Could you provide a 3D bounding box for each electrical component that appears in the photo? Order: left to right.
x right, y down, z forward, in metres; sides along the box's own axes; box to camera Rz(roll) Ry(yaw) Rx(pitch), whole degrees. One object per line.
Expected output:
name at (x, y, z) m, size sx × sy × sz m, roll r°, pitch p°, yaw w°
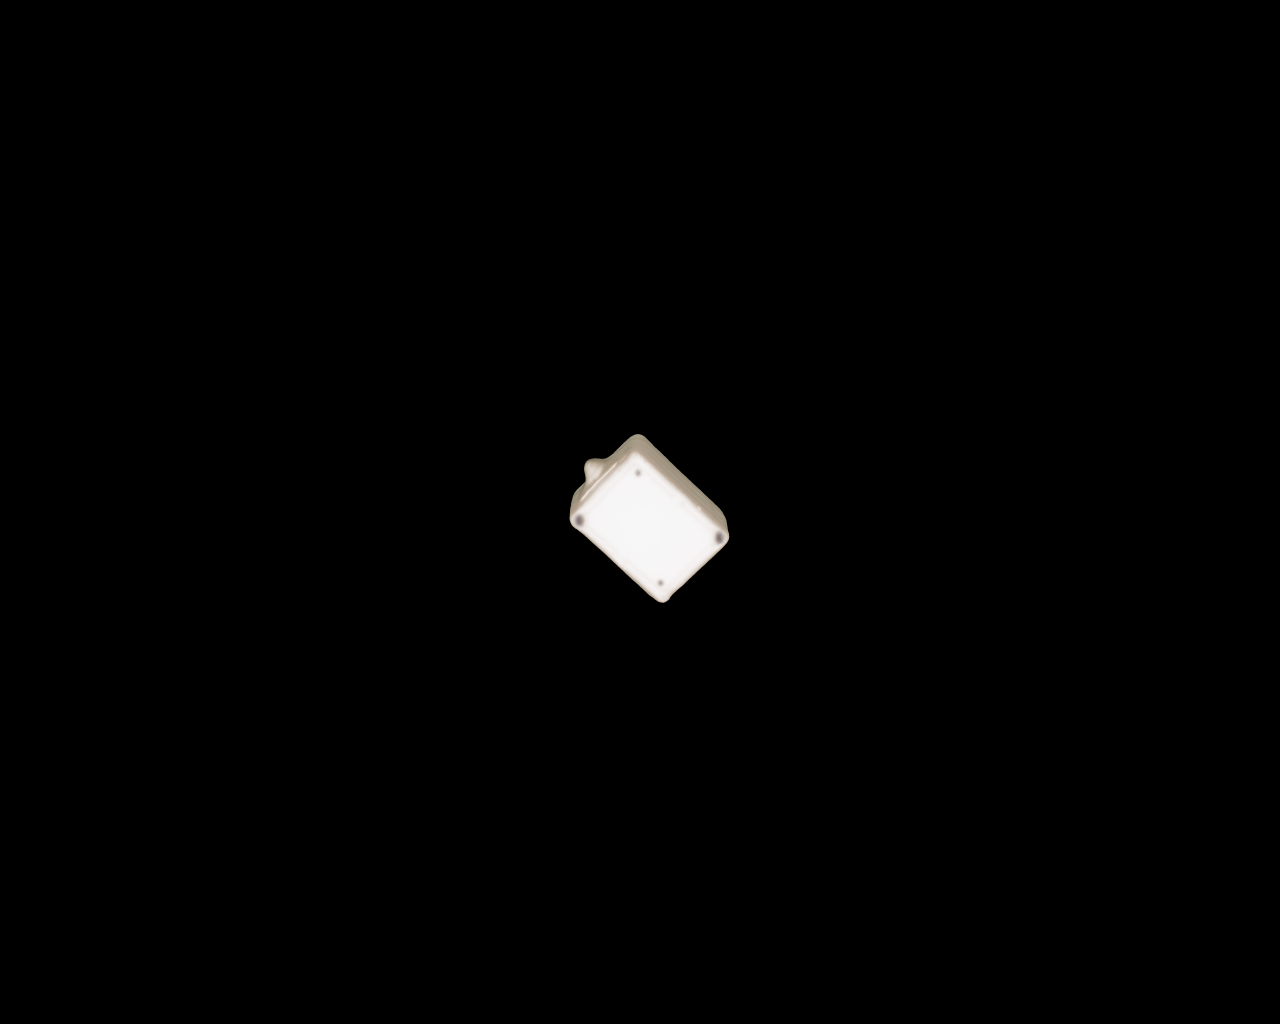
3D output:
electrical component at (0.001, -0.003, 0.650) m, size 0.096 × 0.061 × 0.061 m, roll 43°, pitch 12°, yaw -11°
